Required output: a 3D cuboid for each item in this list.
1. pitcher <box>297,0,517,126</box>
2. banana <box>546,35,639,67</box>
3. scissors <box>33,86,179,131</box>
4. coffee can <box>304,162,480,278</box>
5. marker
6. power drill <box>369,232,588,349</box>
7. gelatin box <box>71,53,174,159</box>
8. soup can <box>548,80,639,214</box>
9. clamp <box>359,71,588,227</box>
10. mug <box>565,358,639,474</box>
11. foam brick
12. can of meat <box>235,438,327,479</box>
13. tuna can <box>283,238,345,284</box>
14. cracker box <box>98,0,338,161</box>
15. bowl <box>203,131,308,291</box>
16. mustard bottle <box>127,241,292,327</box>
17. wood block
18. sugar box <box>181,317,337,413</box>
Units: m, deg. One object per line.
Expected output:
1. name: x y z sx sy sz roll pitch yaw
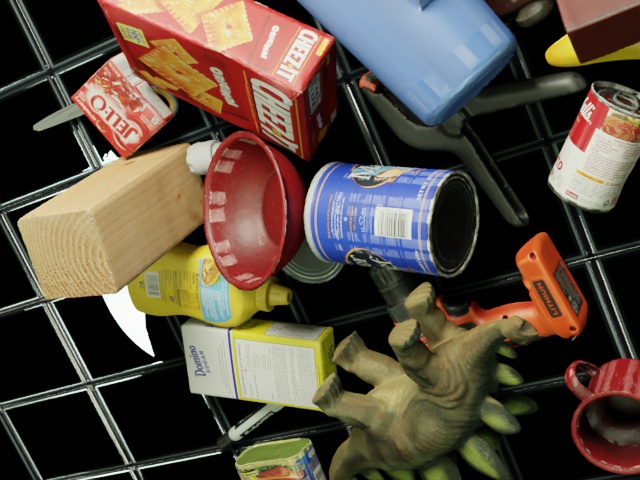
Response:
1. pitcher: 0.056 -0.222 0.930 0.243 0.149 0.145 47 125 5
2. banana: 0.299 -0.162 0.932 0.198 0.037 0.070 18 119 15
3. scissors: -0.232 -0.141 1.183 0.202 0.016 0.096 -34 97 32
4. coffee can: 0.070 -0.022 1.040 0.141 0.102 0.103 7 116 34
5. marker: -0.085 0.220 1.281 0.020 0.020 0.121 48 122 -3
6. power drill: 0.160 0.061 1.083 0.188 0.057 0.184 -26 105 33
7. gelatin box: -0.212 -0.143 1.145 0.073 0.030 0.089 -36 97 32
8. soup can: 0.257 -0.084 0.968 0.068 0.068 0.102 26 121 11
9. clamp: 0.140 -0.124 1.017 0.210 0.036 0.165 31 123 9
10. mug: 0.292 0.163 1.055 0.117 0.081 0.093 36 122 4
11. foam brick: 0.244 -0.195 0.902 0.078 0.051 0.053 -20 149 16
12. can of meat: -0.042 0.288 1.273 0.102 0.057 0.084 -14 104 27
13. tuna can: -0.007 0.001 1.140 0.086 0.033 0.086 9 116 19
14. cracker box: -0.092 -0.173 1.024 0.214 0.164 0.072 27 76 10
15. bowl: -0.058 -0.030 1.091 0.162 0.055 0.162 8 100 54
16. mustard bottle: -0.122 0.049 1.197 0.192 0.058 0.096 9 116 20
17. wood block: -0.207 -0.024 1.114 0.091 0.205 0.090 -6 110 25
18. sugar box: -0.069 0.138 1.223 0.176 0.048 0.093 6 115 25
